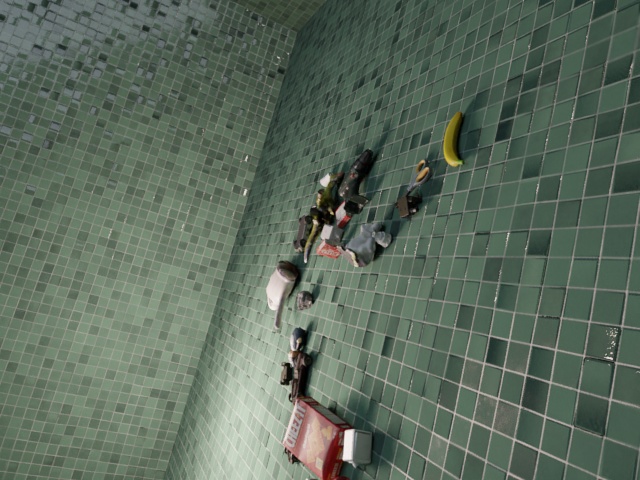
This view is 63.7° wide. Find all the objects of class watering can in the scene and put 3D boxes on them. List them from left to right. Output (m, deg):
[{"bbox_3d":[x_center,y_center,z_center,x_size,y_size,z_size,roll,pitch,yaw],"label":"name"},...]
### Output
[{"bbox_3d":[-0.175,0.232,2.348,0.221,0.103,0.354,-63,23,19],"label":"watering can"}]

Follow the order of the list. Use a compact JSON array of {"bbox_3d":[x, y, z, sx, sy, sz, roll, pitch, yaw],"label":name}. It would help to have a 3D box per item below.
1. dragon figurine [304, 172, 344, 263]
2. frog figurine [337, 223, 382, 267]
[{"bbox_3d":[0.007,-0.114,2.257,0.245,0.122,0.407,-94,28,-80],"label":"dragon figurine"},{"bbox_3d":[0.158,0.013,1.784,0.161,0.122,0.137,-38,6,-15],"label":"frog figurine"}]
